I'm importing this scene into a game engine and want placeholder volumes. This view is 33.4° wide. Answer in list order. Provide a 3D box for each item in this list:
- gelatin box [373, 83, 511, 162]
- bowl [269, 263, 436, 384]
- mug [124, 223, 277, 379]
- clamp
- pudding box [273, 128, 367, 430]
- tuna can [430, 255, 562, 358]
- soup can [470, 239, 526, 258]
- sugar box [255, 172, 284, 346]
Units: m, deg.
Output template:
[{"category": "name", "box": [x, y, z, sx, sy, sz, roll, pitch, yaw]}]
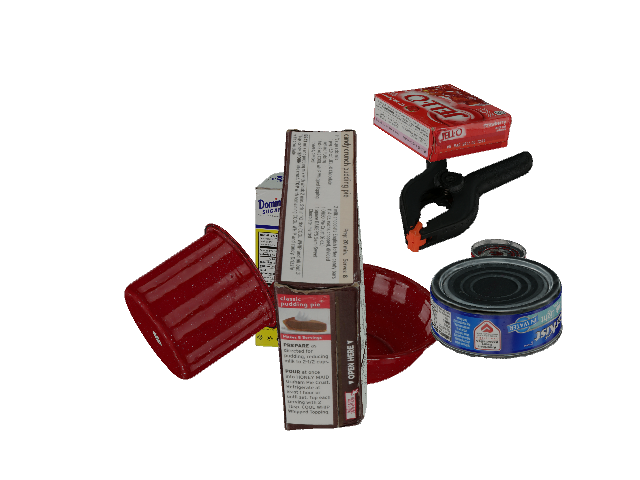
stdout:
[{"category": "gelatin box", "box": [0.094, -0.095, 0.839, 0.073, 0.030, 0.089, -11, 29, -25]}, {"category": "bowl", "box": [0.029, 0.081, 0.961, 0.162, 0.055, 0.162, 5, 28, -3]}, {"category": "mug", "box": [-0.095, 0.045, 0.791, 0.081, 0.093, 0.117, -34, 28, -19]}, {"category": "clamp", "box": [0.125, -0.060, 1.091, 0.120, 0.039, 0.171, 28, 54, 29]}, {"category": "pudding box", "box": [0.000, 0.016, 0.489, 0.039, 0.090, 0.113, -3, 40, 1]}, {"category": "tuna can", "box": [0.114, 0.041, 0.695, 0.086, 0.034, 0.086, -4, 24, 2]}, {"category": "soup can", "box": [0.220, 0.058, 1.341, 0.068, 0.102, 0.068, 0, 24, 0]}, {"category": "sugar box", "box": [-0.042, 0.019, 1.162, 0.048, 0.176, 0.093, 1, 14, 12]}]
